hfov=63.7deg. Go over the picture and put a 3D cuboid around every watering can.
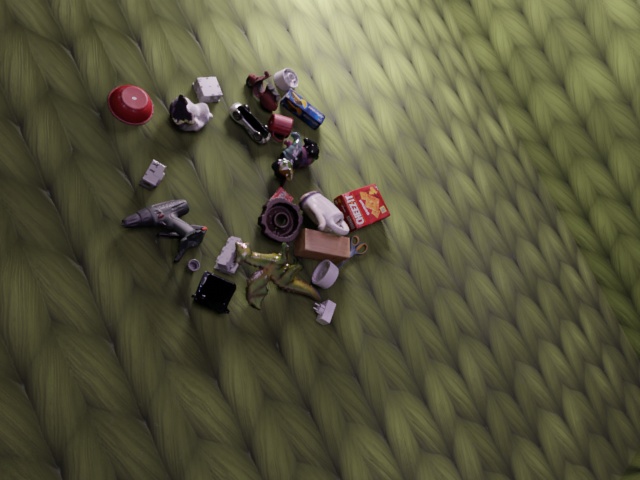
[{"bbox_3d":[0.006,-0.101,2.001,0.226,0.103,0.347,43,13,16],"label":"watering can"}]

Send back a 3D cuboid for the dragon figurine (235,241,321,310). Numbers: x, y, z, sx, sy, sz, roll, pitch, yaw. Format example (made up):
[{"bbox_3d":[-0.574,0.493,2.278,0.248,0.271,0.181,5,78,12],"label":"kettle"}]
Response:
[{"bbox_3d":[-0.168,0.149,1.869,0.245,0.123,0.404,-40,116,-16],"label":"dragon figurine"}]

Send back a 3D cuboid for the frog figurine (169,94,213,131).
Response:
[{"bbox_3d":[-0.486,-0.475,1.939,0.137,0.121,0.161,47,16,2],"label":"frog figurine"}]
